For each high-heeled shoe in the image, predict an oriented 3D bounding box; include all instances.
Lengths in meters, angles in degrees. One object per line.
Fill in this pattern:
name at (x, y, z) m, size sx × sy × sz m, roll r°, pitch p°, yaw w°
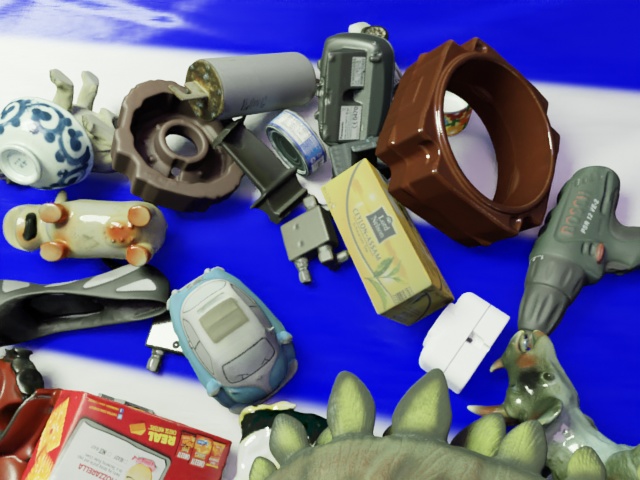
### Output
high-heeled shoe at (-0.295, 0.093, 0.605) m, size 0.249 × 0.086 × 0.145 m, roll -33°, pitch 46°, yaw -29°

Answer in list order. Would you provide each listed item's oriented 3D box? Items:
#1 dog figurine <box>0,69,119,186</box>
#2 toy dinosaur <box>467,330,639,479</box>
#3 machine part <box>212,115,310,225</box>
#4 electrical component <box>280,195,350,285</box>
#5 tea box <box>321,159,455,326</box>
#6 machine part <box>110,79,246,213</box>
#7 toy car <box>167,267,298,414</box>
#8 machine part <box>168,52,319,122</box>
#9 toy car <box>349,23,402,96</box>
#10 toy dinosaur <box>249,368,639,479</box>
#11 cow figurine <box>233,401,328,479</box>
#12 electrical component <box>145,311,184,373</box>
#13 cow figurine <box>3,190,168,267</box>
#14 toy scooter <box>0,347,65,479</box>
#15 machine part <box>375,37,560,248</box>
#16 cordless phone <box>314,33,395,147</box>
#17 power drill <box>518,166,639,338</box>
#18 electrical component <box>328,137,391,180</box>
dog figurine at (-0.353, -0.117, 0.741) m, size 0.190 × 0.121 × 0.172 m, roll -40°, pitch 87°, yaw 16°
toy dinosaur at (0.292, 0.259, 0.456) m, size 0.192 × 0.131 × 0.405 m, roll -42°, pitch 74°, yaw 26°
machine part at (-0.076, -0.089, 0.680) m, size 0.084 × 0.039 × 0.139 m, roll -41°, pitch 94°, yaw -33°
electrical component at (-0.002, -0.003, 0.661) m, size 0.078 × 0.045 × 0.102 m, roll -35°, pitch 59°, yaw 20°
tea box at (0.075, 0.004, 0.609) m, size 0.068 × 0.098 × 0.170 m, roll -32°, pitch 60°, yaw 17°
machine part at (-0.179, -0.118, 0.691) m, size 0.179 × 0.056 × 0.179 m, roll 13°, pitch 60°, yaw -24°
toy car at (-0.095, 0.097, 0.573) m, size 0.109 × 0.103 × 0.162 m, roll -32°, pitch 79°, yaw -18°
machine part at (-0.087, -0.204, 0.708) m, size 0.079 × 0.079 × 0.243 m, roll 42°, pitch 40°, yaw 23°
toy car at (0.088, -0.216, 0.740) m, size 0.056 × 0.073 × 0.202 m, roll -17°, pitch 63°, yaw -7°
toy dinosaur at (0.069, 0.198, 0.402) m, size 0.472 × 0.104 × 0.198 m, roll -4°, pitch 46°, yaw 19°
cow figurine at (-0.002, 0.211, 0.540) m, size 0.167 × 0.068 × 0.098 m, roll -2°, pitch 57°, yaw 4°
electrical component at (-0.167, 0.112, 0.630) m, size 0.063 × 0.021 × 0.094 m, roll 10°, pitch 65°, yaw 10°
cow figurine at (-0.283, -0.016, 0.650) m, size 0.195 × 0.127 × 0.085 m, roll 1°, pitch 97°, yaw 1°
toy scooter at (-0.315, 0.177, 0.560) m, size 0.135 × 0.075 × 0.184 m, roll -48°, pitch 54°, yaw 6°
machine part at (0.176, -0.110, 0.615) m, size 0.201 × 0.087 × 0.201 m, roll 32°, pitch 64°, yaw -23°
cordless phone at (0.027, -0.206, 0.729) m, size 0.089 × 0.146 × 0.184 m, roll -3°, pitch 25°, yaw -14°
power drill at (0.341, 0.033, 0.592) m, size 0.208 × 0.085 × 0.232 m, roll 13°, pitch 63°, yaw 20°
electrical component at (0.049, -0.094, 0.658) m, size 0.075 × 0.119 × 0.048 m, roll -14°, pitch 63°, yaw 2°
